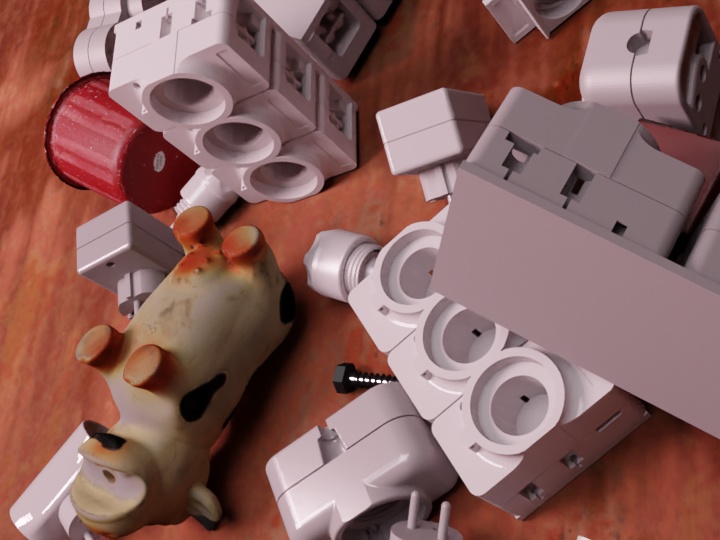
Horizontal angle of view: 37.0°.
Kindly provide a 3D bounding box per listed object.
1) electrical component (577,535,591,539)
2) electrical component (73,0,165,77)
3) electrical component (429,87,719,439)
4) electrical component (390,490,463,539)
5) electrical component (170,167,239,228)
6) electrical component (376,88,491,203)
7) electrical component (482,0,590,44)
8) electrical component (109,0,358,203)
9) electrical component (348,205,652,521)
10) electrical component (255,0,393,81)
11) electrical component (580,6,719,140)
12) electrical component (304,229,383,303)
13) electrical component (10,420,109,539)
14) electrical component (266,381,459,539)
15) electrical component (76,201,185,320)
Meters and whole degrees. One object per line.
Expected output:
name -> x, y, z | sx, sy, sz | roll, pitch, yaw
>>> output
electrical component -> 0.096, 0.165, 0.509 | 0.040, 0.040, 0.078 | 13, 75, 38
electrical component -> -0.179, -0.214, 0.881 | 0.074, 0.052, 0.138 | -2, 66, 34
electrical component -> 0.132, 0.004, 0.473 | 0.186, 0.105, 0.060 | 28, 63, 11
electrical component -> 0.031, 0.153, 0.547 | 0.077, 0.044, 0.079 | 12, 99, 38
electrical component -> -0.114, -0.045, 0.764 | 0.061, 0.035, 0.035 | -48, 50, 7
electrical component -> 0.053, -0.064, 0.645 | 0.047, 0.066, 0.076 | -17, 87, 27
electrical component -> 0.113, -0.188, 0.677 | 0.081, 0.042, 0.063 | -38, 50, 12
electrical component -> -0.077, -0.107, 0.693 | 0.089, 0.150, 0.061 | -17, 57, 27
electrical component -> 0.068, 0.042, 0.577 | 0.089, 0.062, 0.150 | -42, 51, 10
electrical component -> -0.016, -0.218, 0.766 | 0.089, 0.062, 0.150 | 26, 83, 40
electrical component -> 0.155, -0.092, 0.564 | 0.059, 0.095, 0.053 | 5, 70, 36
electrical component -> 0.000, 0.000, 0.657 | 0.062, 0.043, 0.043 | 15, 76, 37
electrical component -> -0.181, 0.151, 0.703 | 0.077, 0.043, 0.079 | -50, 49, 3
electrical component -> 0.002, 0.114, 0.590 | 0.095, 0.054, 0.059 | -36, 52, 14
electrical component -> -0.144, 0.010, 0.724 | 0.047, 0.083, 0.075 | -25, 55, 22
